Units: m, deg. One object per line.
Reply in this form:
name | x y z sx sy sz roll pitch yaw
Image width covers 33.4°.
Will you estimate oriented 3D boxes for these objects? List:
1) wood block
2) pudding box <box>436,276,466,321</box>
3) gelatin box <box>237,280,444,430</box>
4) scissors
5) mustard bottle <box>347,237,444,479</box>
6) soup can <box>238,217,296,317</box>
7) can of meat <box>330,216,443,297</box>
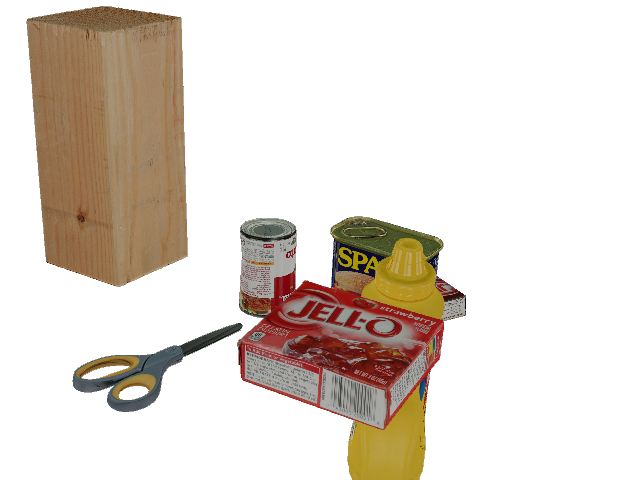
wood block | -0.173 -0.080 0.878 0.091 0.206 0.090 15 25 31
pudding box | 0.145 0.092 1.571 0.113 0.039 0.090 -14 22 -20
gelatin box | 0.011 0.058 0.574 0.089 0.030 0.073 16 31 24
scissors | -0.149 0.128 1.087 0.201 0.016 0.096 -11 31 -29
mustard bottle | 0.054 0.084 0.759 0.058 0.192 0.096 6 31 6
soup can | -0.063 0.031 1.263 0.068 0.102 0.068 2 22 -1
can of meat | 0.058 0.034 0.983 0.102 0.084 0.057 17 28 29
